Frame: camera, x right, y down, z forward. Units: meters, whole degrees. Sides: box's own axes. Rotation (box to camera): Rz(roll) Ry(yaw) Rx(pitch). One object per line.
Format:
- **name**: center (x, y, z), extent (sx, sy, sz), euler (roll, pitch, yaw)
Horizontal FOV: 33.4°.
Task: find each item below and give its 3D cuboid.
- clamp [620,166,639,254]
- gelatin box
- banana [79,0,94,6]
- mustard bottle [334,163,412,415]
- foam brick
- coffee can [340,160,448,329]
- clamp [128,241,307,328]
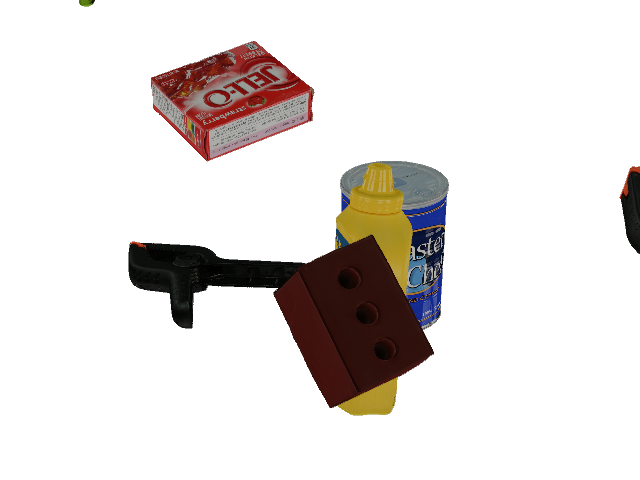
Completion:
- **clamp**: center (0.267, 0.010, 0.700), extent (0.120, 0.039, 0.171), euler (-4, 45, -23)
- **gelatin box**: center (-0.060, -0.098, 0.733), extent (0.089, 0.030, 0.073), euler (-25, 49, -26)
- **banana**: center (-0.237, -0.219, 0.768), extent (0.198, 0.069, 0.037), euler (15, -37, 16)
- **mustard bottle**: center (0.037, 0.034, 0.840), extent (0.058, 0.192, 0.096), euler (1, 18, -13)
- **foam brick**: center (0.018, 0.047, 0.605), extent (0.052, 0.078, 0.051), euler (-24, -9, -26)
- **coffee can**: center (0.070, 0.006, 1.040), extent (0.103, 0.140, 0.103), euler (0, 27, 0)
- **clamp**: center (-0.132, 0.036, 1.057), extent (0.210, 0.036, 0.164), euler (12, 21, 39)
